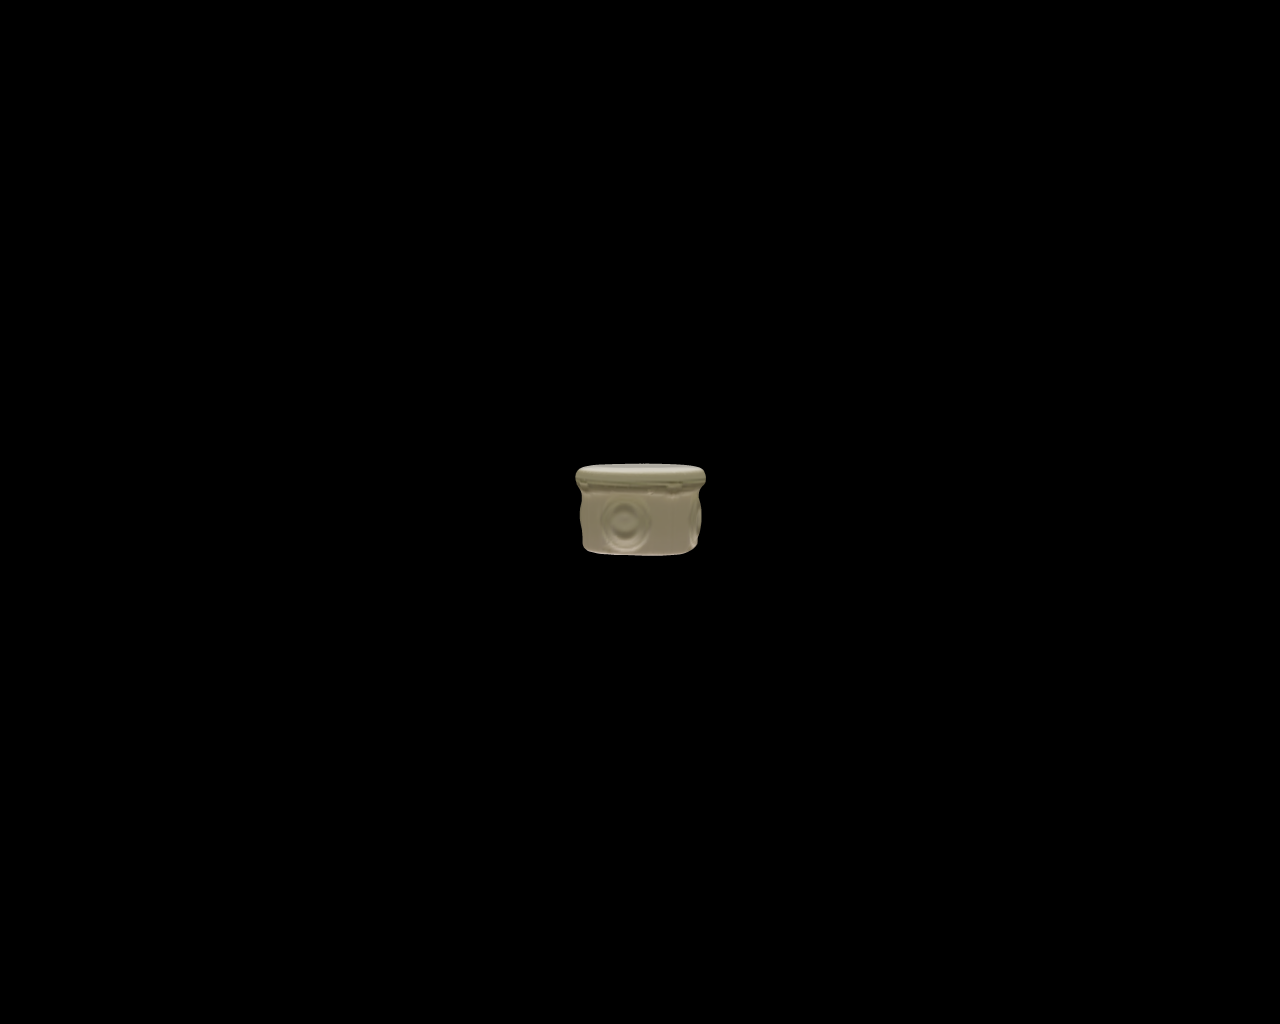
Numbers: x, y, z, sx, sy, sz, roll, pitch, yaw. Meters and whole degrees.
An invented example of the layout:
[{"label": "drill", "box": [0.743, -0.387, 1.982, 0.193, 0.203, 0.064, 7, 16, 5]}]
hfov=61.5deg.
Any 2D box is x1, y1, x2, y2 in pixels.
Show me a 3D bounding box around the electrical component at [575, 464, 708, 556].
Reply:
[{"label": "electrical component", "box": [0.001, -0.003, 0.650, 0.080, 0.051, 0.080, 0, 5, 0]}]
